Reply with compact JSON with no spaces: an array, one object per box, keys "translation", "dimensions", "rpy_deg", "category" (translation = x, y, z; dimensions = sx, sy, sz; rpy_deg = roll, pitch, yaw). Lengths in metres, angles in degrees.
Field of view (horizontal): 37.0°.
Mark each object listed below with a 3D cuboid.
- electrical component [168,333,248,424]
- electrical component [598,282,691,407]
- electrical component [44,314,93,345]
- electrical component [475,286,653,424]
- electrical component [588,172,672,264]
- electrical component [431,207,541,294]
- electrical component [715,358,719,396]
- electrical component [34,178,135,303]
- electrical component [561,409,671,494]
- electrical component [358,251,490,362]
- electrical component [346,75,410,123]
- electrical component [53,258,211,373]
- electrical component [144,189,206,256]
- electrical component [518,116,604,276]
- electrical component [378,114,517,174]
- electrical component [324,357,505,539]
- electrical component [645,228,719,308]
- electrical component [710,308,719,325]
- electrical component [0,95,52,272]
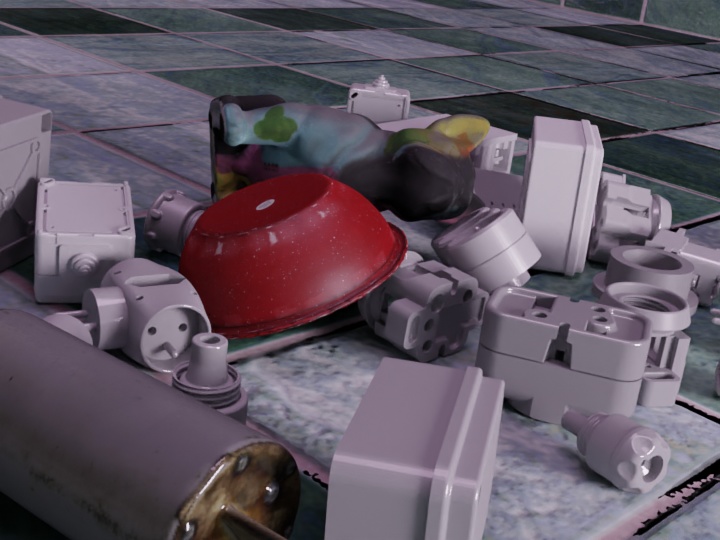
[{"translation":[-0.077,0.063,0.534],"dimensions":[0.048,0.062,0.048],"rpy_deg":[6,20,-2],"category":"electrical component"},{"translation":[0.177,0.043,0.683],"dimensions":[0.058,0.057,0.078],"rpy_deg":[1,21,-17],"category":"electrical component"},{"translation":[-0.168,0.048,0.574],"dimensions":[0.044,0.044,0.065],"rpy_deg":[7,15,0],"category":"electrical component"},{"translation":[0.119,0.052,0.635],"dimensions":[0.095,0.059,0.054],"rpy_deg":[12,21,14],"category":"electrical component"},{"translation":[0.228,-0.041,0.914],"dimensions":[0.057,0.058,0.078],"rpy_deg":[12,63,-5],"category":"electrical component"},{"translation":[0.096,-0.001,0.766],"dimensions":[0.052,0.073,0.138],"rpy_deg":[-33,5,-1],"category":"electrical component"},{"translation":[0.256,0.070,0.672],"dimensions":[0.061,0.035,0.035],"rpy_deg":[11,20,1],"category":"electrical component"},{"translation":[-0.184,-0.013,0.715],"dimensions":[0.062,0.061,0.096],"rpy_deg":[1,29,-16],"category":"electrical component"},{"translation":[0.132,0.091,0.570],"dimensions":[0.035,0.035,0.061],"rpy_deg":[-7,22,-34],"category":"electrical component"},{"translation":[0.036,0.021,0.695],"dimensions":[0.078,0.058,0.057],"rpy_deg":[-13,31,-43],"category":"electrical component"},{"translation":[0.017,-0.152,1.097],"dimensions":[0.062,0.096,0.061],"rpy_deg":[7,17,0],"category":"electrical component"},{"translation":[-0.139,0.027,0.635],"dimensions":[0.079,0.043,0.077],"rpy_deg":[-5,24,-30],"category":"electrical component"},{"translation":[-0.125,-0.029,0.795],"dimensions":[0.062,0.048,0.048],"rpy_deg":[22,24,17],"category":"electrical component"},{"translation":[0.163,-0.064,0.894],"dimensions":[0.056,0.108,0.108],"rpy_deg":[8,20,6],"category":"electrical component"},{"translation":[0.071,-0.104,1.037],"dimensions":[0.089,0.061,0.150],"rpy_deg":[22,25,35],"category":"electrical component"},{"translation":[0.026,0.094,0.465],"dimensions":[0.057,0.078,0.113],"rpy_deg":[8,20,11],"category":"electrical component"},{"translation":[0.257,-0.001,0.853],"dimensions":[0.064,0.042,0.081],"rpy_deg":[19,24,20],"category":"electrical component"},{"translation":[0.285,0.040,0.750],"dimensions":[0.079,0.043,0.077],"rpy_deg":[11,20,11],"category":"electrical component"},{"translation":[-0.259,-0.054,0.720],"dimensions":[0.056,0.108,0.108],"rpy_deg":[14,21,11],"category":"electrical component"}]
